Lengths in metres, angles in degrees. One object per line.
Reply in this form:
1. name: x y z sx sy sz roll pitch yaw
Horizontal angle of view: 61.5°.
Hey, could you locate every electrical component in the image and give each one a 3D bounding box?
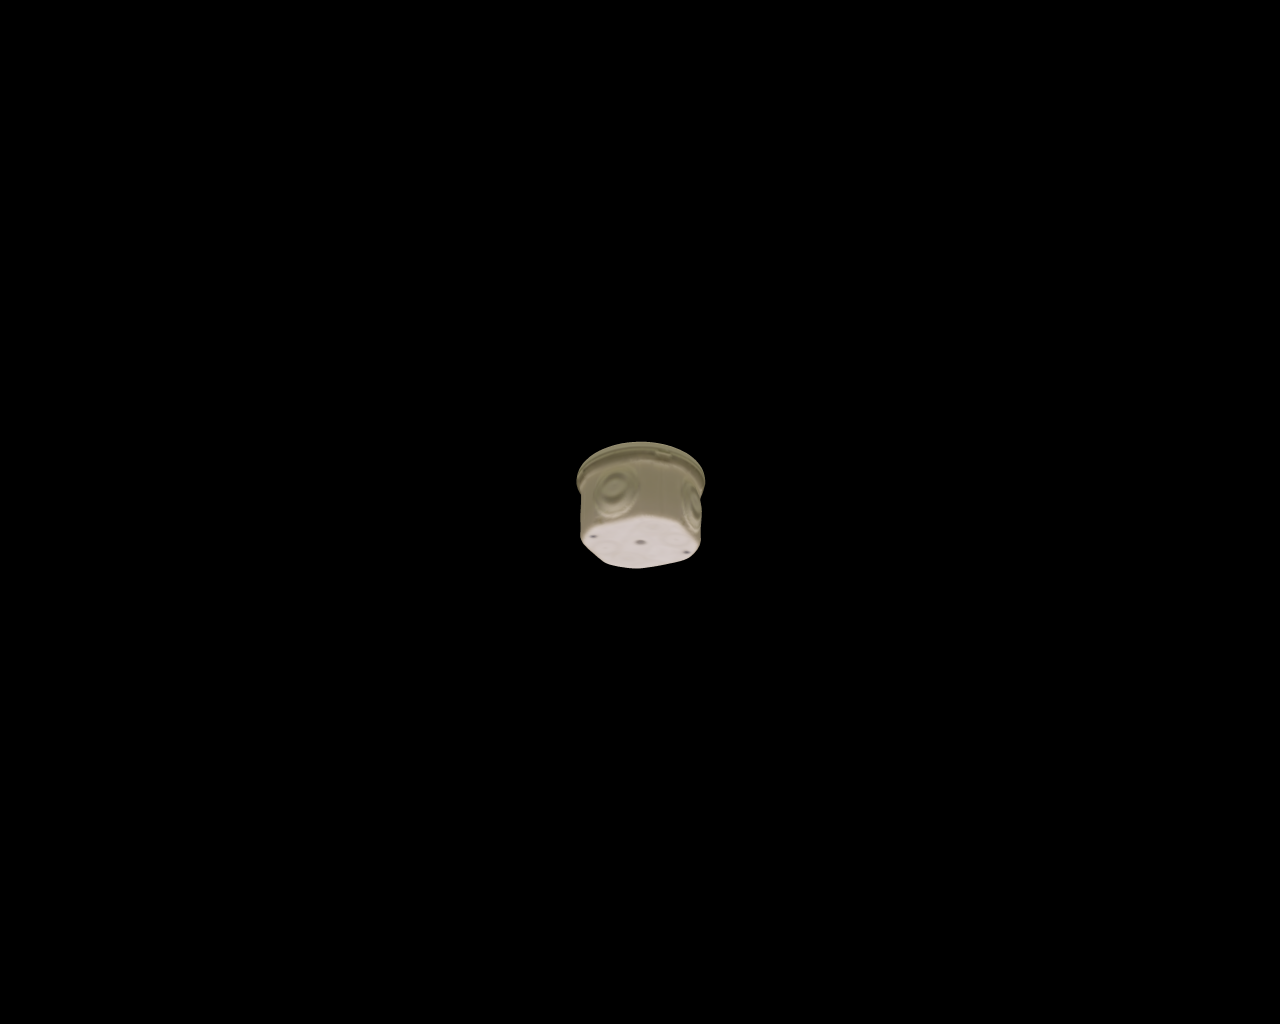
1. electrical component: 0.001 -0.003 0.650 0.080 0.051 0.080 0 -29 0
